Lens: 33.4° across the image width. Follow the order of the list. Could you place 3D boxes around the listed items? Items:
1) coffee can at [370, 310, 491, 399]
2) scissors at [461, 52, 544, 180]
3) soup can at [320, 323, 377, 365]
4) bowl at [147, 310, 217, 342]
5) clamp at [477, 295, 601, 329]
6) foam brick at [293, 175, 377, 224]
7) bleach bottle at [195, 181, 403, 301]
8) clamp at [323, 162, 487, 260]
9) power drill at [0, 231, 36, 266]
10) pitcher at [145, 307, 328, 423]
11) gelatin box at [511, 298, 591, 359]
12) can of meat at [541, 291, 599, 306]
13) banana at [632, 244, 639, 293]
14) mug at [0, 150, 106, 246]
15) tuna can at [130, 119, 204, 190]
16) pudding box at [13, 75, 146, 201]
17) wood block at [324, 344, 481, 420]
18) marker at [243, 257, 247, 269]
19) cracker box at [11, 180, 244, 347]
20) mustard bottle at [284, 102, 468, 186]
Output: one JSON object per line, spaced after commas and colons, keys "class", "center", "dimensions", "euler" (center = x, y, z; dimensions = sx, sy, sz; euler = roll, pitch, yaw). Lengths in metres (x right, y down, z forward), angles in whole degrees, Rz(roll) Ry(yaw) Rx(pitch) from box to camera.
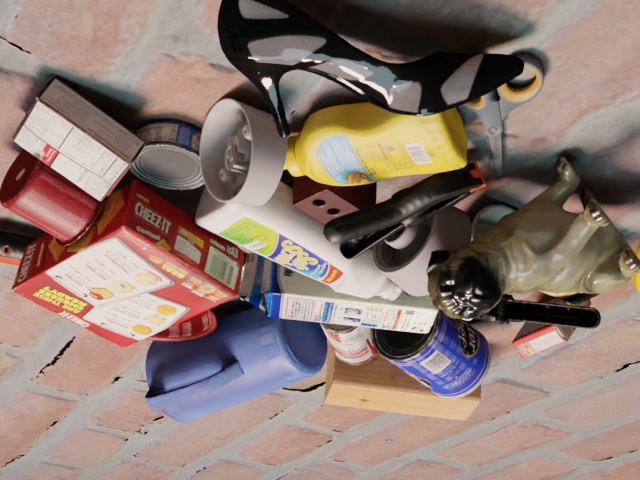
{"class": "coffee can", "center": [0.145, 0.135, 1.385], "dimensions": [0.103, 0.103, 0.140], "euler": [-15, 145, 32]}
{"class": "scissors", "center": [0.181, -0.117, 1.013], "dimensions": [0.096, 0.016, 0.201], "euler": [-9, 148, 25]}
{"class": "soup can", "center": [0.039, 0.114, 1.402], "dimensions": [0.068, 0.068, 0.102], "euler": [-2, 150, 14]}
{"class": "bowl", "center": [-0.211, 0.076, 1.389], "dimensions": [0.162, 0.055, 0.162], "euler": [4, 151, 2]}
{"class": "clamp", "center": [0.206, 0.080, 1.265], "dimensions": [0.164, 0.036, 0.210], "euler": [11, 175, -22]}
{"class": "foam brick", "center": [0.016, -0.051, 1.124], "dimensions": [0.053, 0.051, 0.078], "euler": [-22, 141, 40]}
{"class": "bleach bottle", "center": [-0.008, 0.001, 1.178], "dimensions": [0.250, 0.068, 0.103], "euler": [28, 151, -24]}
{"class": "clamp", "center": [0.081, -0.030, 1.062], "dimensions": [0.171, 0.039, 0.120], "euler": [-30, 172, 13]}
{"class": "power drill", "center": [-0.370, 0.030, 1.335], "dimensions": [0.187, 0.057, 0.185], "euler": [6, 149, -7]}
{"class": "pitcher", "center": [-0.117, 0.165, 1.449], "dimensions": [0.243, 0.149, 0.144], "euler": [-21, 142, 34]}
{"class": "gelatin box", "center": [0.287, 0.103, 1.323], "dimensions": [0.030, 0.089, 0.073], "euler": [52, 136, -6]}
{"class": "can of meat", "center": [0.282, 0.027, 1.215], "dimensions": [0.083, 0.057, 0.102], "euler": [20, 148, -22]}
{"class": "banana", "center": [0.393, 0.031, 1.229], "dimensions": [0.070, 0.037, 0.197], "euler": [-21, 146, 12]}
{"class": "mug", "center": [-0.291, -0.056, 1.145], "dimensions": [0.081, 0.093, 0.117], "euler": [34, 177, -33]}
{"class": "tuna can", "center": [-0.154, -0.088, 1.104], "dimensions": [0.086, 0.033, 0.086], "euler": [4, 151, 2]}
{"class": "pudding box", "center": [-0.240, -0.099, 1.062], "dimensions": [0.113, 0.039, 0.090], "euler": [35, 142, -14]}
{"class": "wood block", "center": [0.116, 0.189, 1.503], "dimensions": [0.206, 0.090, 0.091], "euler": [7, 152, -4]}
{"class": "marker", "center": [-0.070, 0.039, 1.336], "dimensions": [0.121, 0.020, 0.020], "euler": [24, 146, -30]}
{"class": "cracker box", "center": [-0.216, 0.033, 1.202], "dimensions": [0.214, 0.072, 0.164], "euler": [-25, 134, 38]}
{"class": "mustard bottle", "center": [0.040, -0.093, 1.035], "dimensions": [0.192, 0.058, 0.096], "euler": [-9, 146, 24]}
